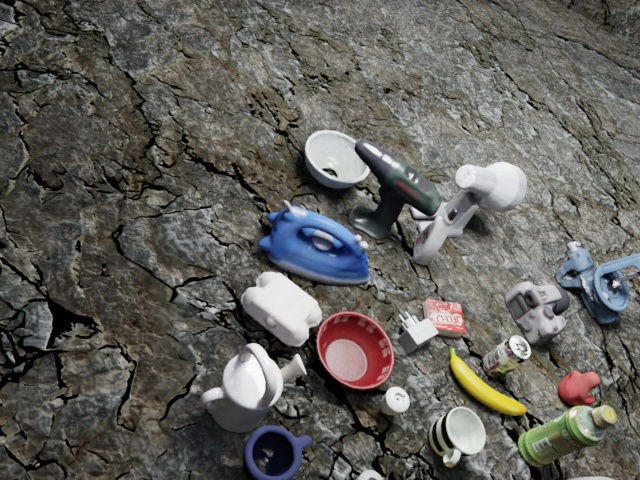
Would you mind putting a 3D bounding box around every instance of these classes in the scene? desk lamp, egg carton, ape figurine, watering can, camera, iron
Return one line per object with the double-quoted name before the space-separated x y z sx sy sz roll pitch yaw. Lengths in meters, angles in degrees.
"desk lamp" 0.360 -0.101 1.379 0.204 0.213 0.118 -3 57 -27
"egg carton" -0.074 0.133 1.101 0.150 0.069 0.107 37 49 4
"ape figurine" 0.570 0.318 1.246 0.076 0.092 0.078 10 52 -18
"watering can" -0.106 0.230 0.931 0.101 0.194 0.173 45 50 11
"camera" 0.532 0.158 1.340 0.137 0.100 0.143 -6 59 -28
"iron" 0.011 0.004 1.188 0.258 0.141 0.118 21 50 -9

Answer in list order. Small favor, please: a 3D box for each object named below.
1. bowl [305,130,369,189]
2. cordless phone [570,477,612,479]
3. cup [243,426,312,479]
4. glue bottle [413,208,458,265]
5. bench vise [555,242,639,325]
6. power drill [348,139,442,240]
"bowl" 0.032 -0.181 1.379 0.168 0.074 0.167 13 52 -16
"cordless phone" 0.557 0.471 1.064 0.148 0.185 0.094 3 55 -23
"cup" -0.075 0.352 0.921 0.118 0.095 0.091 -14 62 -32
"glue bottle" 0.265 -0.017 1.300 0.037 0.173 0.078 18 50 -12
"bench vise" 0.692 0.082 1.392 0.207 0.219 0.122 41 50 9
"power drill" 0.145 -0.101 1.284 0.229 0.208 0.076 28 49 -3
